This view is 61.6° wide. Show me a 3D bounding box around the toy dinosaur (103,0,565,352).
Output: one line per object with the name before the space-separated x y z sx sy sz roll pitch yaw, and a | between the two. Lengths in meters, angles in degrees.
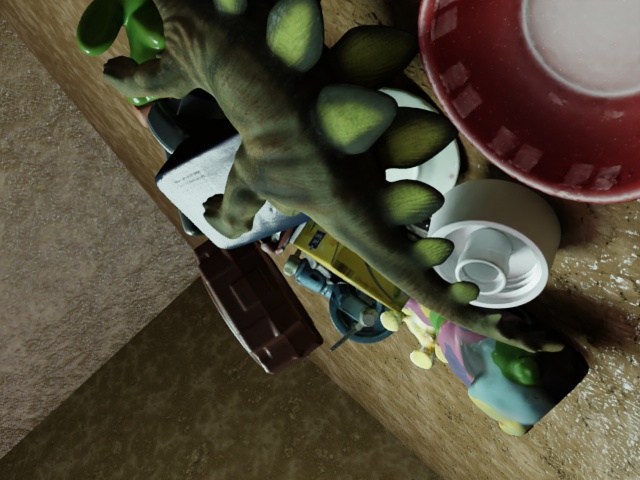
toy dinosaur | -0.012 -0.076 0.405 0.471 0.105 0.198 48 136 -9

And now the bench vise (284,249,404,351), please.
bench vise | 0.044 0.084 0.840 0.223 0.129 0.240 39 -177 -4

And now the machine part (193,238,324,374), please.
machine part | -0.084 0.084 0.756 0.201 0.087 0.201 55 179 11

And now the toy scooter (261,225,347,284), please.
toy scooter | -0.002 -0.002 0.744 0.184 0.135 0.075 46 163 -6

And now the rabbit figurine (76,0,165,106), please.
rabbit figurine | -0.220 -0.265 0.666 0.121 0.159 0.170 37 150 65

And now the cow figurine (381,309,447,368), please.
cow figurine | 0.129 0.083 0.730 0.167 0.098 0.068 52 133 0

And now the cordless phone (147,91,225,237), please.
cordless phone | -0.140 -0.104 0.722 0.089 0.146 0.184 -6 97 46

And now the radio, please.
radio | -0.059 -0.078 0.598 0.230 0.073 0.131 -18 124 33

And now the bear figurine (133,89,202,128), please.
bear figurine | -0.203 -0.163 0.890 0.120 0.132 0.195 43 159 21

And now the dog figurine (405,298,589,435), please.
dog figurine | 0.160 0.090 0.581 0.219 0.108 0.191 44 -174 20

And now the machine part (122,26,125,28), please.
machine part | -0.303 -0.350 0.837 0.139 0.039 0.084 31 164 41

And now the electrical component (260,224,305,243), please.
electrical component | -0.070 -0.057 0.834 0.134 0.058 0.115 44 131 12

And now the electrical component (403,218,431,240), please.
electrical component | 0.111 -0.020 0.559 0.119 0.048 0.074 32 159 43

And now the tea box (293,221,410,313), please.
tea box | 0.041 0.014 0.612 0.098 0.068 0.170 35 178 -18
